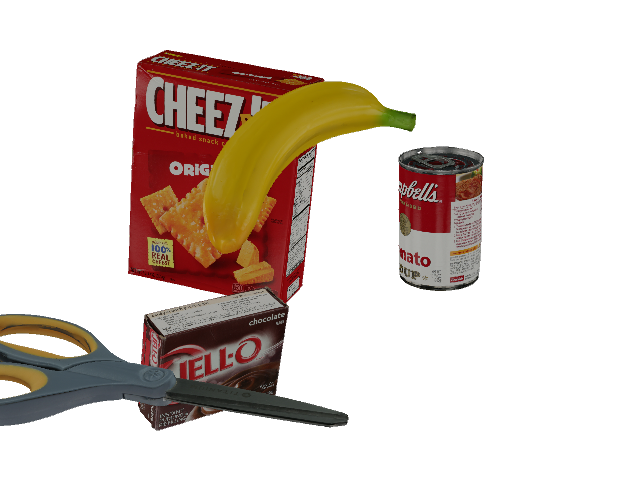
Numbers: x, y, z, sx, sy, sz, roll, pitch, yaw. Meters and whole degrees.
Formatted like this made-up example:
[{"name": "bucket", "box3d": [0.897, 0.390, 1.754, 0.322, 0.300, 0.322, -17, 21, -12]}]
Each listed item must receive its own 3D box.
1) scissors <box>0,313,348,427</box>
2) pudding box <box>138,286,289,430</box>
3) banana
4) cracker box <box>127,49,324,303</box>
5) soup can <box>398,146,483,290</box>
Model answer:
[{"name": "scissors", "box3d": [-0.097, 0.076, 0.508, 0.202, 0.016, 0.096, 15, 28, 26]}, {"name": "pudding box", "box3d": [-0.084, 0.090, 0.835, 0.113, 0.090, 0.039, -14, 38, -34]}, {"name": "banana", "box3d": [-0.018, -0.058, 0.661, 0.070, 0.037, 0.197, 27, 43, 27]}, {"name": "cracker box", "box3d": [-0.093, -0.057, 1.007, 0.164, 0.214, 0.072, 12, 23, 14]}, {"name": "soup can", "box3d": [0.097, -0.018, 0.865, 0.068, 0.102, 0.068, -1, 21, 0]}]
